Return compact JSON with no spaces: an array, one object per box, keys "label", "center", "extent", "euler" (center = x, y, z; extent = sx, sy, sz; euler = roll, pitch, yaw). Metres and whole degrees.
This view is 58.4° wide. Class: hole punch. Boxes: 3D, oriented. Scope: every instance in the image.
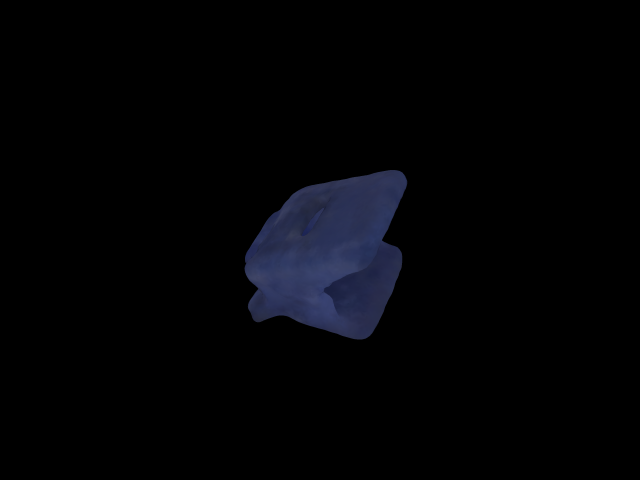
[{"label":"hole punch","center":[0.004,0.001,0.400],"extent":[0.101,0.091,0.109],"euler":[14,43,15]}]
